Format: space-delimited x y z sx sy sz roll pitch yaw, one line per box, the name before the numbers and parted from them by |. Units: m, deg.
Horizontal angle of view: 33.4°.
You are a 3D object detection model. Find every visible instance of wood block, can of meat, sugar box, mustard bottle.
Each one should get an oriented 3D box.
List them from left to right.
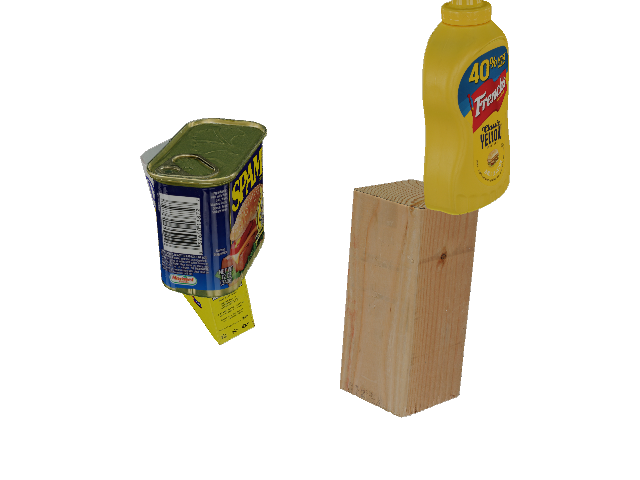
sugar box | -0.107 0.003 0.944 0.048 0.176 0.093 -30 50 -16
can of meat | -0.070 -0.022 0.693 0.057 0.084 0.102 6 27 11
wood block | 0.086 0.054 1.043 0.090 0.206 0.090 -11 22 -43
mustard bottle | 0.124 -0.125 0.903 0.058 0.192 0.096 17 33 39
